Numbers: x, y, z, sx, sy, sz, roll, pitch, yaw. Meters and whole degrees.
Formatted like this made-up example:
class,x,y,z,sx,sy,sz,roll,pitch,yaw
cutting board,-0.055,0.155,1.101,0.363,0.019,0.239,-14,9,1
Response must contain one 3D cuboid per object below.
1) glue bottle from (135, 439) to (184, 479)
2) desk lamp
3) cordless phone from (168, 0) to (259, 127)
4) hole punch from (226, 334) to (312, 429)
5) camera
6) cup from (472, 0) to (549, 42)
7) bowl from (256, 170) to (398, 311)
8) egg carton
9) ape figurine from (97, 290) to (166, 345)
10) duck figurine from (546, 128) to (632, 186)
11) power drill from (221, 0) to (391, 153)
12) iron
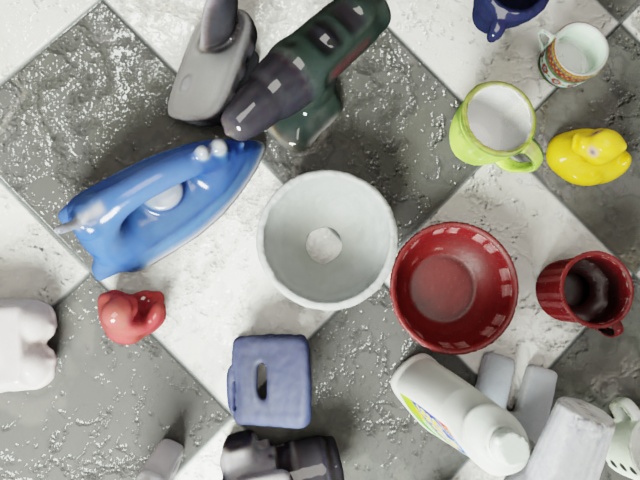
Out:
class,x,y,z,sx,sy,sz,roll,pitch,yaw
glue bottle,-0.183,0.267,0.605,0.037,0.173,0.078,22,83,-2
desk lamp,0.232,0.240,0.626,0.118,0.213,0.203,16,83,-3
cordless phone,-0.127,-0.215,0.653,0.094,0.185,0.148,15,83,-3
hole punch,-0.059,0.165,0.668,0.101,0.091,0.109,-2,84,-5
camera,-0.039,0.288,0.652,0.137,0.100,0.143,-12,85,-6
cup,0.231,-0.296,0.740,0.091,0.095,0.118,22,83,-2
bowl,0.006,0.002,0.699,0.167,0.074,0.167,1,84,-5
egg carton,-0.378,0.121,0.654,0.150,0.069,0.107,-5,85,-6
ape figurine,-0.223,0.085,0.660,0.078,0.092,0.076,34,82,-1
duck figurine,0.358,-0.114,0.737,0.104,0.086,0.077,13,83,-4
power drill,-0.018,-0.173,0.647,0.075,0.208,0.230,42,82,0
iron,-0.175,-0.062,0.655,0.258,0.141,0.118,-33,88,-7
